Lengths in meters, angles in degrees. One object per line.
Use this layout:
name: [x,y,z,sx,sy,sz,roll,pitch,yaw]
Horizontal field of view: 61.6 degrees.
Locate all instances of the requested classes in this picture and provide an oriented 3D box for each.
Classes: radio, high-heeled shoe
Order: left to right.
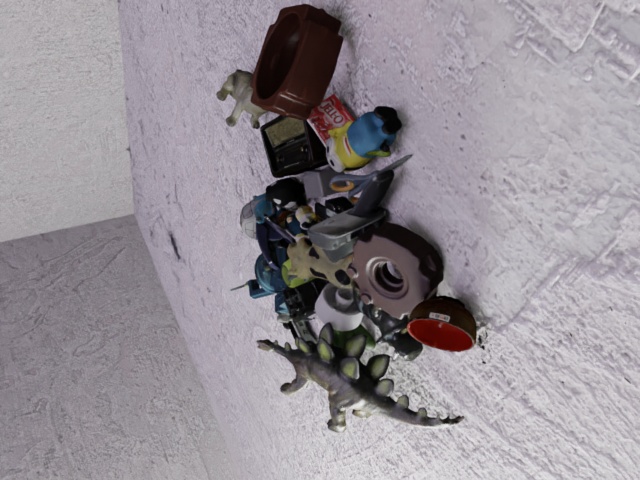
high-heeled shoe: [-0.101,-0.105,1.282,0.249,0.145,0.086,-11,93,62]
radio: [-0.050,-0.217,1.202,0.230,0.073,0.131,-3,101,63]

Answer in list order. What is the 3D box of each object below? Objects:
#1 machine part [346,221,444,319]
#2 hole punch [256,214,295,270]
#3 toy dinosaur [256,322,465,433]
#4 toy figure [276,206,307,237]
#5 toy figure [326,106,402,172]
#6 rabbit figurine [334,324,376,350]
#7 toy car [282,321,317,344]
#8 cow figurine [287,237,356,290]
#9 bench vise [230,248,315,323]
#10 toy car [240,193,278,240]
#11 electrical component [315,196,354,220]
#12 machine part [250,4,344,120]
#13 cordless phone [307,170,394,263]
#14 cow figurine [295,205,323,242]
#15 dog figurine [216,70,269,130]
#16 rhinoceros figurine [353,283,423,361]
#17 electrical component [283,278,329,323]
machine part: [0.131,0.057,0.955,0.180,0.056,0.179,22,129,30]
hole punch: [-0.117,0.008,1.346,0.116,0.092,0.142,44,178,15]
toy dinosaur: [0.059,0.291,1.096,0.472,0.105,0.198,21,122,26]
toy figure: [-0.071,-0.046,1.346,0.155,0.058,0.064,26,148,54]
toy figure: [0.080,-0.175,0.968,0.180,0.089,0.082,-28,54,54]
rabbit figurine: [0.041,0.222,1.218,0.159,0.121,0.170,12,103,56]
toy car: [-0.052,0.261,1.484,0.202,0.056,0.073,60,156,30]
cow figurine: [0.007,0.049,1.146,0.195,0.085,0.127,23,100,37]
bench vise: [-0.129,0.124,1.465,0.241,0.129,0.223,-19,78,46]
toy car: [-0.167,-0.057,1.465,0.161,0.103,0.109,101,164,-45]
electrical component: [0.038,-0.052,1.149,0.119,0.048,0.074,29,128,56]
machine part: [-0.048,-0.341,1.043,0.201,0.087,0.201,33,106,58]
cordless phone: [0.064,-0.050,0.984,0.089,0.146,0.184,56,152,19]
cow figurine: [-0.004,-0.004,1.234,0.098,0.068,0.167,-17,92,58]
dog figurine: [-0.156,-0.379,1.322,0.190,0.121,0.172,-27,82,49]
rhinoceros figurine: [0.129,0.156,1.053,0.191,0.073,0.112,47,141,44]
electrical component: [-0.024,0.145,1.285,0.134,0.115,0.058,84,164,-67]
